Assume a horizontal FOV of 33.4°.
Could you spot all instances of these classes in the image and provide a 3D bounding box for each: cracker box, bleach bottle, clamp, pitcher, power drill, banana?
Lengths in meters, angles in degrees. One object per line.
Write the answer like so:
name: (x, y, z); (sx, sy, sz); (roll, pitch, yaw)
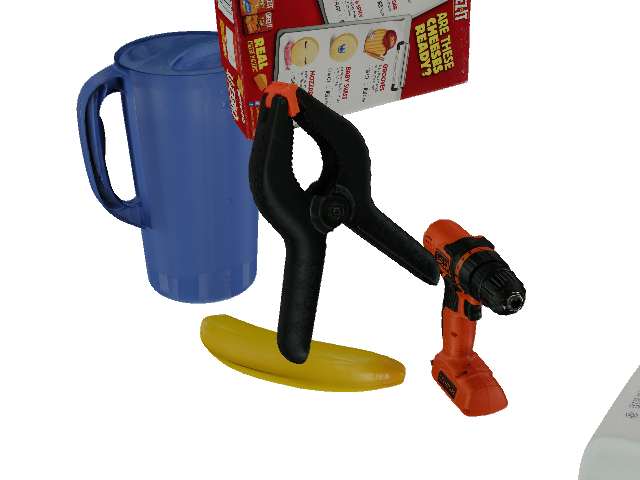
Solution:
cracker box: (0.019, -0.193, 0.907); (0.213, 0.164, 0.072); (-18, 40, -16)
bleach bottle: (0.246, 0.097, 0.653); (0.103, 0.068, 0.250); (18, 29, 28)
clamp: (-0.004, -0.010, 0.655); (0.120, 0.171, 0.039); (-39, 22, -22)
pitcher: (-0.127, -0.065, 0.999); (0.149, 0.243, 0.144); (7, 28, 13)
power drill: (0.163, 0.088, 1.128); (0.057, 0.188, 0.184); (-9, 25, -14)
banana: (-0.030, 0.084, 0.828); (0.198, 0.037, 0.069); (14, 26, 39)
